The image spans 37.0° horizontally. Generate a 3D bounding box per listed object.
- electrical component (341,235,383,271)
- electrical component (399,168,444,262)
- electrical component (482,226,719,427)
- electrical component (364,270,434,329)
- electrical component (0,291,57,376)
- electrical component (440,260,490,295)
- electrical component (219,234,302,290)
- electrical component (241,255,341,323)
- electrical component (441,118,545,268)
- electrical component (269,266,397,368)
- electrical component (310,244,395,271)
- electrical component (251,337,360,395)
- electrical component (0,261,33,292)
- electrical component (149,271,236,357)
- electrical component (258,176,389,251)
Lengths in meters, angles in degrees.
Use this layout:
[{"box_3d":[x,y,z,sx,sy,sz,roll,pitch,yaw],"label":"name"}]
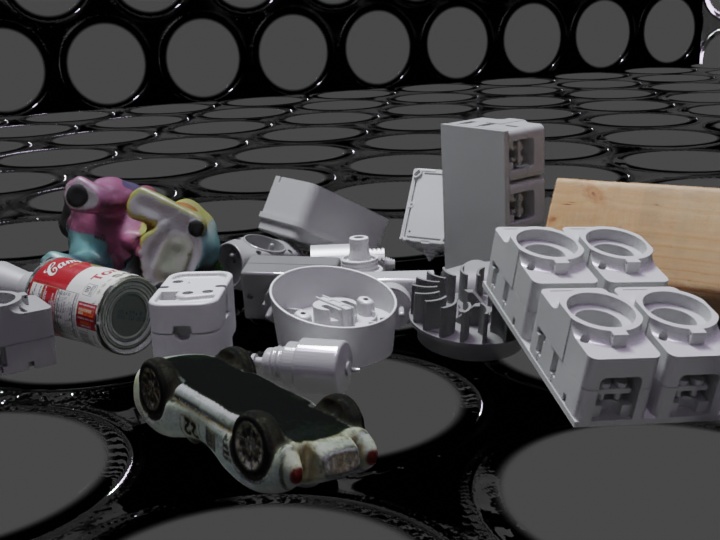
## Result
[{"box_3d":[0.000,0.000,0.986,0.048,0.062,0.048,-2,15,0],"label":"electrical component"},{"box_3d":[0.087,-0.053,1.144,0.062,0.096,0.061,7,-10,31],"label":"electrical component"},{"box_3d":[0.169,0.029,0.758,0.105,0.060,0.186,-1,28,-14],"label":"electrical component"},{"box_3d":[0.026,0.027,0.917,0.077,0.043,0.079,-1,15,2],"label":"electrical component"},{"box_3d":[-0.292,0.050,0.848,0.089,0.055,0.050,-11,18,-32],"label":"electrical component"},{"box_3d":[0.108,0.014,0.953,0.077,0.044,0.079,-5,15,-11],"label":"electrical component"},{"box_3d":[-0.085,0.001,1.021,0.077,0.044,0.079,-3,27,-46],"label":"electrical component"},{"box_3d":[-0.063,0.024,0.939,0.083,0.047,0.075,2,26,10],"label":"electrical component"},{"box_3d":[0.134,-0.070,1.060,0.062,0.150,0.089,-15,19,-35],"label":"electrical component"},{"box_3d":[-0.020,0.038,0.841,0.099,0.064,0.099,-2,15,0],"label":"electrical component"},{"box_3d":[-0.007,-0.004,1.038,0.081,0.043,0.043,-2,15,-2],"label":"electrical component"},{"box_3d":[-0.041,0.069,0.776,0.078,0.040,0.040,3,16,17],"label":"electrical component"},{"box_3d":[-0.312,0.018,1.004,0.065,0.044,0.044,9,18,22],"label":"electrical component"},{"box_3d":[-0.131,0.041,0.853,0.054,0.059,0.095,-1,15,3],"label":"electrical component"},{"box_3d":[-0.037,-0.047,1.094,0.113,0.057,0.078,23,-4,-40],"label":"electrical component"}]
